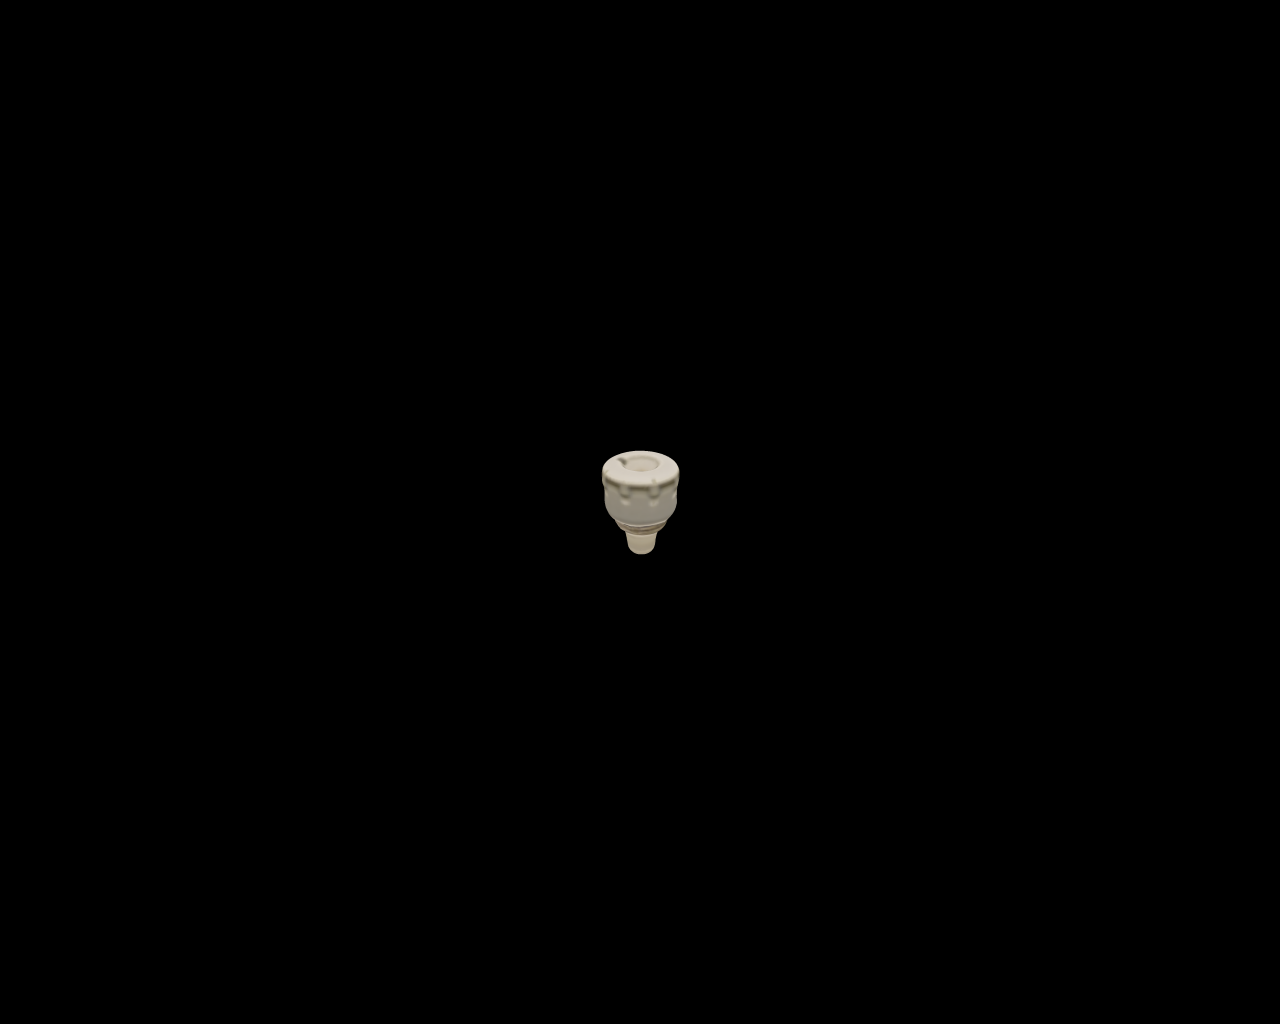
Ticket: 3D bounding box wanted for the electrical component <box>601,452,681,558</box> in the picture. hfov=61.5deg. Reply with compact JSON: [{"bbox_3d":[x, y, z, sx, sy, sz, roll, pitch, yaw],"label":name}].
[{"bbox_3d":[0.001,-0.003,0.650,0.048,0.062,0.048,0,28,0],"label":"electrical component"}]
